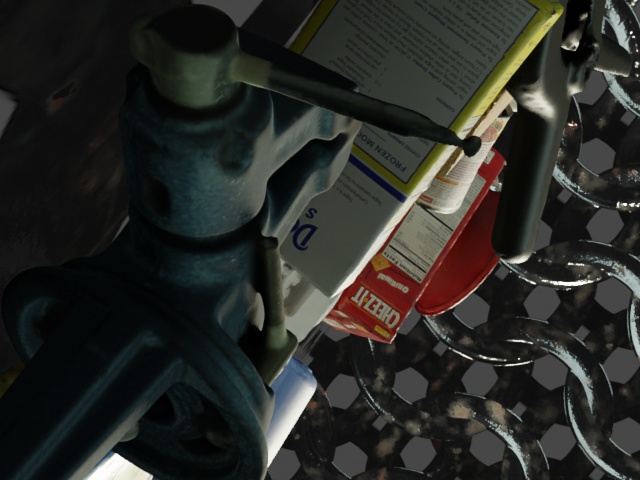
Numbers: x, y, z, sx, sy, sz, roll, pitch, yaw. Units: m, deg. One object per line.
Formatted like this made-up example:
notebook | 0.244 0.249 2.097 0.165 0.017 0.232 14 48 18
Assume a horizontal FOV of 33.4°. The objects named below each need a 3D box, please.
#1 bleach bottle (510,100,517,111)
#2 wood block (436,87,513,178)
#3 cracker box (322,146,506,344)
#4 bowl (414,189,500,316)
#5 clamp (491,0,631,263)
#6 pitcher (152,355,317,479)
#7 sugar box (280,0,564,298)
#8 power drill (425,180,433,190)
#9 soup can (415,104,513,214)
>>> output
bleach bottle | 0.210 -0.235 0.972 0.250 0.068 0.102 -57 142 -28
wood block | 0.110 -0.147 0.677 0.205 0.091 0.090 -48 173 -33
cracker box | 0.076 -0.007 1.062 0.213 0.072 0.164 -57 -166 -9
bowl | 0.134 -0.001 1.122 0.162 0.055 0.162 -48 -164 18
clamp | 0.126 -0.088 0.582 0.164 0.036 0.210 -62 154 -14
pitcher | -0.113 0.168 0.770 0.243 0.145 0.149 -55 -156 -8
sugar box | 0.026 -0.068 0.518 0.176 0.093 0.048 -53 172 21
power drill | 0.065 -0.082 0.791 0.187 0.057 0.185 -48 160 -53
soup can | 0.113 -0.082 0.920 0.068 0.068 0.102 -41 160 -58
